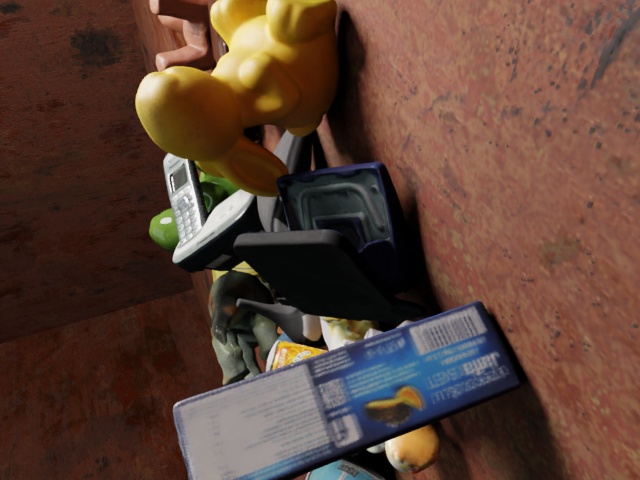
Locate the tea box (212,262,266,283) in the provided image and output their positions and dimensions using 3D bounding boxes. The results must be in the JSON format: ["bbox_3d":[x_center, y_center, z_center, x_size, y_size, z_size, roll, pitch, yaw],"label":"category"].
[{"bbox_3d":[-0.149,0.090,1.025,0.169,0.098,0.068,100,149,-52],"label":"tea box"}]

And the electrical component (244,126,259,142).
[{"bbox_3d":[-0.125,-0.205,0.782,0.074,0.048,0.119,112,138,-63],"label":"electrical component"}]

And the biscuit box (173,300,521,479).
[{"bbox_3d":[0.018,0.099,0.332,0.062,0.203,0.059,106,146,-62],"label":"biscuit box"}]

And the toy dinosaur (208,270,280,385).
[{"bbox_3d":[-0.114,0.112,0.807,0.192,0.131,0.404,61,169,21],"label":"toy dinosaur"}]

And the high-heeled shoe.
[{"bbox_3d":[-0.001,-0.002,0.591,0.086,0.145,0.248,34,108,66],"label":"high-heeled shoe"}]

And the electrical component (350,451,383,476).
[{"bbox_3d":[0.051,0.298,0.680,0.078,0.045,0.102,-48,58,36],"label":"electrical component"}]

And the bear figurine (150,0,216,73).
[{"bbox_3d":[-0.188,-0.310,0.758,0.196,0.132,0.120,48,142,44],"label":"bear figurine"}]

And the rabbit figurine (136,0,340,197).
[{"bbox_3d":[-0.074,-0.117,0.452,0.122,0.173,0.162,27,136,30],"label":"rabbit figurine"}]

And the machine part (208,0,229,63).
[{"bbox_3d":[-0.087,-0.224,0.631,0.179,0.056,0.179,166,90,-73],"label":"machine part"}]

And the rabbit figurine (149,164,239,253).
[{"bbox_3d":[-0.162,-0.035,0.795,0.159,0.170,0.121,49,166,0],"label":"rabbit figurine"}]

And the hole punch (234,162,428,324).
[{"bbox_3d":[0.013,0.004,0.431,0.142,0.092,0.115,-4,138,35],"label":"hole punch"}]

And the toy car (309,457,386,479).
[{"bbox_3d":[0.018,0.337,0.612,0.109,0.103,0.161,13,108,37],"label":"toy car"}]

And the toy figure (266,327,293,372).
[{"bbox_3d":[-0.028,0.124,0.658,0.057,0.064,0.154,48,-141,-41],"label":"toy figure"}]

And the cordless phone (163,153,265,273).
[{"bbox_3d":[-0.136,-0.062,0.692,0.146,0.088,0.184,-32,66,28],"label":"cordless phone"}]

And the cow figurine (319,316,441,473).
[{"bbox_3d":[0.050,0.132,0.490,0.098,0.068,0.167,92,160,-58],"label":"cow figurine"}]
